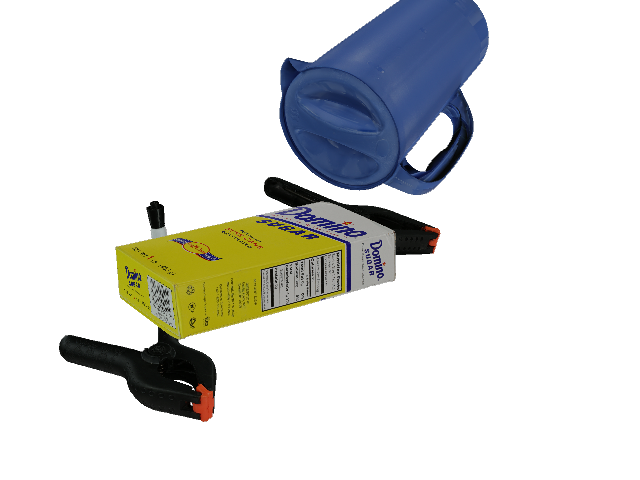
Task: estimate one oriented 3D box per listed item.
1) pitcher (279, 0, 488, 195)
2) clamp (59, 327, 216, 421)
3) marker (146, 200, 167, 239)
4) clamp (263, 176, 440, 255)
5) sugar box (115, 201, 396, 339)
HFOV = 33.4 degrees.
[{"bbox_3d":[0.083,-0.158,1.080,0.145,0.149,0.242,8,38,34],"label":"pitcher"},{"bbox_3d":[-0.144,0.108,0.980,0.172,0.039,0.120,26,42,34],"label":"clamp"},{"bbox_3d":[-0.174,0.014,1.173,0.020,0.121,0.020,-5,22,2],"label":"marker"},{"bbox_3d":[0.034,-0.015,1.210,0.210,0.036,0.164,14,22,-5],"label":"clamp"},{"bbox_3d":[-0.043,0.016,0.748,0.175,0.048,0.093,-17,25,-31],"label":"sugar box"}]
